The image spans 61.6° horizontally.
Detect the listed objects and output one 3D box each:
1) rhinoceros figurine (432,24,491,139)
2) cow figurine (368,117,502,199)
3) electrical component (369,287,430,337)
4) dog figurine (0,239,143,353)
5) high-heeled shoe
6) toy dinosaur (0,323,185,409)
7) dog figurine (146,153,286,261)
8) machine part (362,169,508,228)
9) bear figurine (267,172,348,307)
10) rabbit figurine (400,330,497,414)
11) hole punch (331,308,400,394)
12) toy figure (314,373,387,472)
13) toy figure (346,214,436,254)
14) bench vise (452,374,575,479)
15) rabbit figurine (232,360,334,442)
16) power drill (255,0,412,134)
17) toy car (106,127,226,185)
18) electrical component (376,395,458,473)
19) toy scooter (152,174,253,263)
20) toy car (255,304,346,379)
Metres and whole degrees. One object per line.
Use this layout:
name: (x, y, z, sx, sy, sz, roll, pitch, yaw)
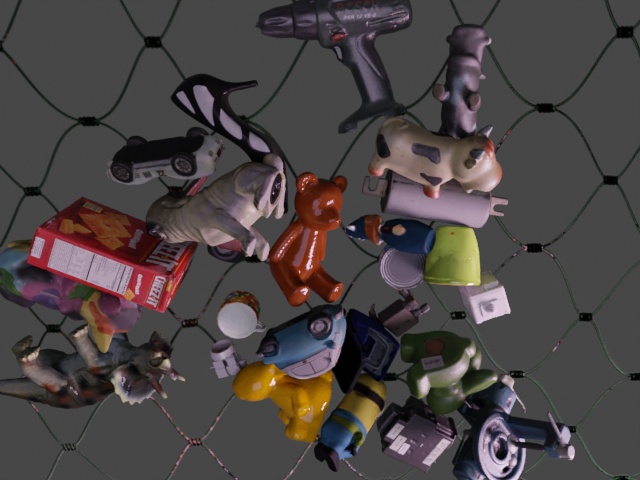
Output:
rhinoceros figurine: (0.221, -0.229, 0.826, 0.073, 0.112, 0.190, 12, 124, 25)
cow figurine: (0.177, -0.128, 0.805, 0.195, 0.085, 0.127, 23, 148, 10)
electrical component: (0.138, 0.131, 0.975, 0.102, 0.045, 0.078, -42, 132, 15)
dog figurine: (-0.394, 0.088, 0.855, 0.191, 0.219, 0.108, 11, 106, -48)
high-heeled shoe: (-0.142, -0.146, 0.865, 0.145, 0.086, 0.248, -12, 106, 9)
toy dinosaur: (-0.428, 0.240, 0.969, 0.405, 0.131, 0.192, -21, 107, 13)
dog figurine: (-0.160, -0.064, 0.810, 0.191, 0.121, 0.172, 17, 76, 12)
machine part: (0.190, -0.068, 0.892, 0.243, 0.079, 0.079, 8, 108, -4)
bear figurine: (-0.005, -0.005, 0.884, 0.120, 0.132, 0.195, 3, 124, -46)
rabbit figurine: (0.233, 0.247, 0.993, 0.159, 0.121, 0.170, -19, 126, -2)
hole punch: (0.070, 0.192, 0.954, 0.092, 0.116, 0.142, -9, 136, -26)
toy figure: (0.060, 0.323, 0.972, 0.082, 0.180, 0.089, 36, 142, 14)
toy figure: (0.115, -0.013, 0.902, 0.155, 0.058, 0.064, 14, 138, 32)
bench vise: (0.337, 0.333, 0.936, 0.224, 0.241, 0.128, -40, 100, -32)
rabbit figurine: (-0.069, 0.267, 0.974, 0.173, 0.122, 0.162, 20, 101, -8)
power drill: (0.037, -0.273, 0.829, 0.232, 0.086, 0.207, -16, 100, 1)
toy car: (-0.246, -0.128, 0.845, 0.202, 0.073, 0.056, -3, 138, 21)
electrical component: (0.180, 0.371, 1.041, 0.134, 0.058, 0.115, 31, 107, -11)
toy scooter: (-0.185, -0.050, 0.896, 0.184, 0.075, 0.135, 23, 105, -3)
toy car: (-0.020, 0.176, 0.891, 0.162, 0.109, 0.103, -27, 91, -1)
